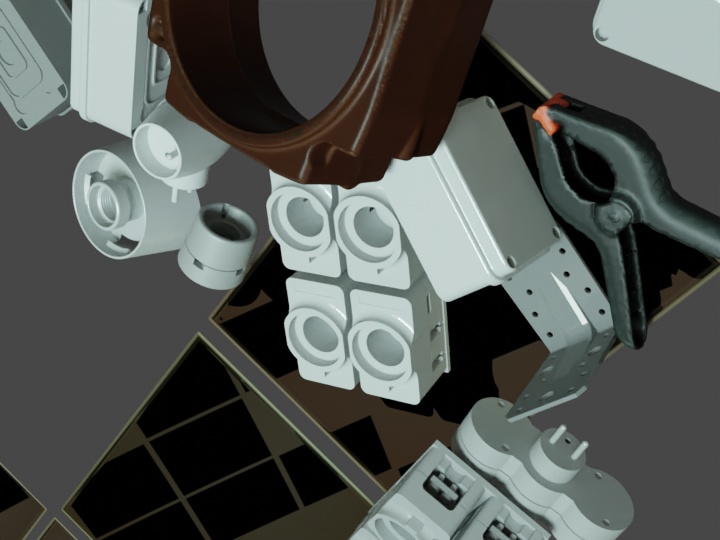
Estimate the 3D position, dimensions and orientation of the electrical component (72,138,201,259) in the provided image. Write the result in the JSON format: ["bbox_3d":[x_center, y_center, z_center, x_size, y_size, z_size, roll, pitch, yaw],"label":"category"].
[{"bbox_3d":[-0.185,-0.057,0.879,0.099,0.064,0.099,14,113,36],"label":"electrical component"}]

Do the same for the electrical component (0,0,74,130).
[{"bbox_3d":[-0.256,-0.177,0.840,0.078,0.057,0.113,-25,102,40],"label":"electrical component"}]

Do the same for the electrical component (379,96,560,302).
[{"bbox_3d":[0.069,-0.047,0.687,0.057,0.078,0.113,-26,92,43],"label":"electrical component"}]

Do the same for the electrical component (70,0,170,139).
[{"bbox_3d":[-0.163,-0.162,0.775,0.057,0.078,0.113,25,128,17],"label":"electrical component"}]

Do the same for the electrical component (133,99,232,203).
[{"bbox_3d":[-0.129,-0.087,0.800,0.044,0.077,0.079,27,129,17],"label":"electrical component"}]

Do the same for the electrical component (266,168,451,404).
[{"bbox_3d":[0.000,0.000,0.780,0.105,0.060,0.186,10,122,28],"label":"electrical component"}]

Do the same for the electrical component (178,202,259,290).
[{"bbox_3d":[-0.110,-0.020,0.843,0.055,0.055,0.047,35,127,10],"label":"electrical component"}]

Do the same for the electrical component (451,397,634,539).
[{"bbox_3d":[0.139,0.140,0.780,0.138,0.052,0.073,36,131,10],"label":"electrical component"}]

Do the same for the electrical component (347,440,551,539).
[{"bbox_3d":[0.055,0.217,0.838,0.105,0.060,0.186,39,149,7],"label":"electrical component"}]

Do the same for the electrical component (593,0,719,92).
[{"bbox_3d":[0.190,-0.143,0.573,0.113,0.057,0.078,27,128,17],"label":"electrical component"}]
